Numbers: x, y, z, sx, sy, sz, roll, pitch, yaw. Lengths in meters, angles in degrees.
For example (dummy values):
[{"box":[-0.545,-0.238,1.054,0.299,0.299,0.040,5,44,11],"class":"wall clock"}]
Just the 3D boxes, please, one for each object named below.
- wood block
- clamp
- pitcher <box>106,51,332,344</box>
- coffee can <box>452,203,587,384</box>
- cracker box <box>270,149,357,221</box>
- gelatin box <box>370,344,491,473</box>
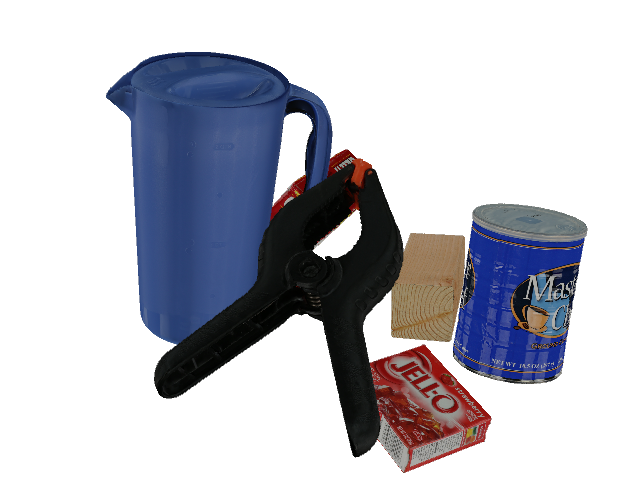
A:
[{"box":[0.167,0.067,1.629,0.091,0.090,0.206,4,22,11],"class":"wood block"},{"box":[0.004,0.033,0.563,0.120,0.171,0.039,25,-26,18],"class":"clamp"},{"box":[-0.090,-0.032,0.928,0.149,0.243,0.144,25,34,32],"class":"pitcher"},{"box":[0.181,0.047,0.979,0.103,0.140,0.103,6,16,-2],"class":"coffee can"},{"box":[-0.047,-0.002,1.257,0.214,0.072,0.164,-42,0,30],"class":"cracker box"},{"box":[0.070,0.121,0.789,0.073,0.030,0.089,-14,41,-26],"class":"gelatin box"}]
